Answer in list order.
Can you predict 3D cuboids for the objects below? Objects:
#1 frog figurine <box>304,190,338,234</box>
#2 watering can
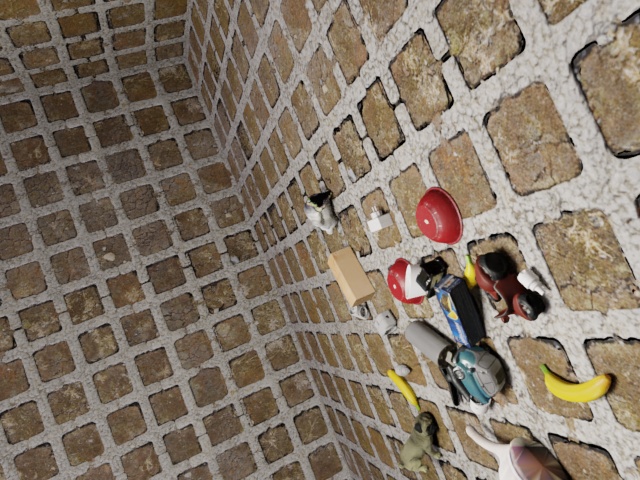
[{"bbox_3d":[0.006,-0.102,2.020,0.141,0.122,0.156,-83,-15,-44],"label":"frog figurine"},{"bbox_3d":[0.508,0.589,1.337,0.354,0.105,0.219,51,152,42],"label":"watering can"}]
